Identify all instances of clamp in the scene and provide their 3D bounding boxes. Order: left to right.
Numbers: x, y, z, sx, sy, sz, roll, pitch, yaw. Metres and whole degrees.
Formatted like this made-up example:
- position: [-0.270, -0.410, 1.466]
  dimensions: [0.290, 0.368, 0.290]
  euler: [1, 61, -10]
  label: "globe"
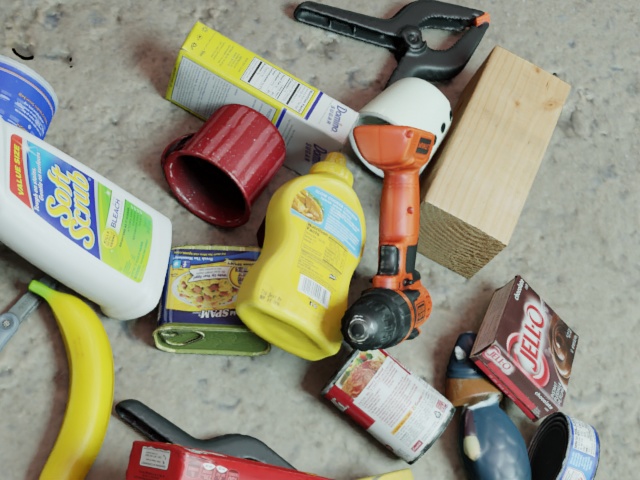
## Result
- position: [-0.098, 0.206, 0.885]
  dimensions: [0.171, 0.039, 0.120]
  euler: [15, 66, -10]
  label: "clamp"
- position: [0.084, -0.210, 1.128]
  dimensions: [0.209, 0.036, 0.164]
  euler: [-28, 79, -23]
  label: "clamp"

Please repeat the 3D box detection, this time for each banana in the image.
- position: [-0.206, 0.128, 0.891]
  dimensions: [0.069, 0.037, 0.198]
  euler: [-3, 67, -10]
  label: "banana"

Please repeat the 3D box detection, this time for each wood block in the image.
- position: [0.162, -0.079, 1.061]
  dimensions: [0.090, 0.091, 0.206]
  euler: [28, 62, -3]
  label: "wood block"

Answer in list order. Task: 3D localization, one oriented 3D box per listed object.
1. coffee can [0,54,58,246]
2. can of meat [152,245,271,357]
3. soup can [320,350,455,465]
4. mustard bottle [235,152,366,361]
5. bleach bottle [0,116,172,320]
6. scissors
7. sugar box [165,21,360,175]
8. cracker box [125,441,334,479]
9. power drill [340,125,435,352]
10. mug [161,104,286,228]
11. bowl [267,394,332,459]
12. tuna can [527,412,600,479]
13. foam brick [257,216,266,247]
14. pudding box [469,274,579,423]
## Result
- position: [-0.297, -0.077, 0.918]
  dimensions: [0.102, 0.103, 0.140]
  euler: [18, 63, -8]
  label: "coffee can"
- position: [-0.092, 0.052, 0.939]
  dimensions: [0.102, 0.057, 0.084]
  euler: [2, 63, 0]
  label: "can of meat"
- position: [0.060, 0.141, 0.945]
  dimensions: [0.102, 0.069, 0.068]
  euler: [39, 62, 3]
  label: "soup can"
- position: [-0.006, 0.001, 0.926]
  dimensions: [0.096, 0.058, 0.191]
  euler: [33, 54, -25]
  label: "mustard bottle"
- position: [-0.230, -0.027, 0.859]
  dimensions: [0.250, 0.068, 0.102]
  euler: [35, 53, -44]
  label: "bleach bottle"
- position: [-0.287, 0.071, 0.904]
  dimensions: [0.096, 0.016, 0.201]
  euler: [24, 62, -5]
  label: "scissors"
- position: [-0.057, -0.128, 1.018]
  dimensions: [0.176, 0.093, 0.048]
  euler: [28, 63, -4]
  label: "sugar box"
- position: [-0.077, 0.267, 0.782]
  dimensions: [0.164, 0.072, 0.213]
  euler: [23, 71, -42]
  label: "cracker box"
- position: [0.057, -0.003, 0.909]
  dimensions: [0.057, 0.184, 0.188]
  euler: [3, 94, 16]
  label: "power drill"
- position: [-0.094, -0.074, 0.993]
  dimensions: [0.117, 0.093, 0.081]
  euler: [12, 50, 30]
  label: "mug"
- position: [-0.007, 0.164, 1.022]
  dimensions: [0.162, 0.162, 0.055]
  euler: [44, 91, 6]
  label: "bowl"
- position: [0.214, 0.199, 0.954]
  dimensions: [0.033, 0.086, 0.086]
  euler: [22, 62, -8]
  label: "tuna can"
- position: [-0.014, 0.003, 0.995]
  dimensions: [0.078, 0.051, 0.053]
  euler: [-7, 69, -19]
  label: "foam brick"
- position: [0.191, 0.099, 0.988]
  dimensions: [0.090, 0.039, 0.113]
  euler: [46, 35, -10]
  label: "pudding box"
